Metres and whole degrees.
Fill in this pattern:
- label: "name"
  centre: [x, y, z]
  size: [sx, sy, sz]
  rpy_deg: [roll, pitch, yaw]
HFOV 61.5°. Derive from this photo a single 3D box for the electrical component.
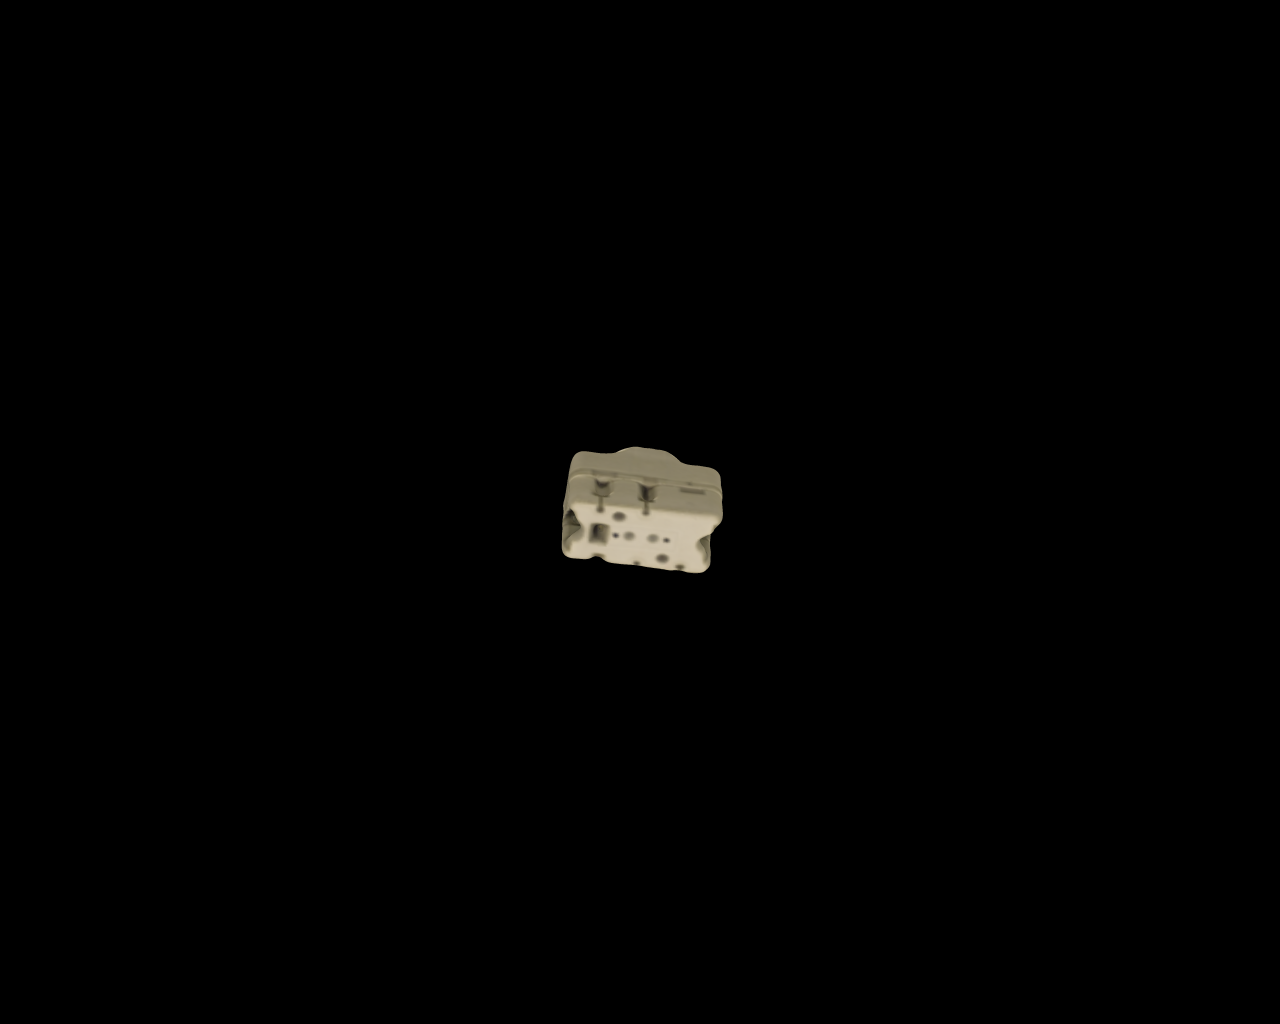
- label: "electrical component"
  centre: [0.001, -0.003, 0.650]
  size: [0.089, 0.050, 0.056]
  rpy_deg: [7, 40, -6]
